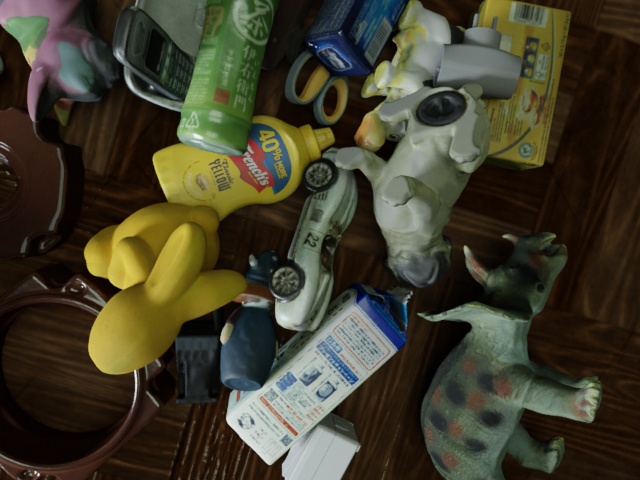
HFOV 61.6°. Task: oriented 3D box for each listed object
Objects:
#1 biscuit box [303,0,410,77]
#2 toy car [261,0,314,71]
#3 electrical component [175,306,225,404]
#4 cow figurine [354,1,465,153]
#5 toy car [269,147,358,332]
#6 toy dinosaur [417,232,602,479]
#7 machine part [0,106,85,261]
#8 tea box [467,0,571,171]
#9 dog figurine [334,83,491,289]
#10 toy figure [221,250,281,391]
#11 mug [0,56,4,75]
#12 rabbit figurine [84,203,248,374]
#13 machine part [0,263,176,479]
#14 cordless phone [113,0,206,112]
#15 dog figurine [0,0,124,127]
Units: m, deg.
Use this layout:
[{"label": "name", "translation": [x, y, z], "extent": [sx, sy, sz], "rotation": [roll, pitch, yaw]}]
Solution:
[{"label": "biscuit box", "translation": [0.059, -0.268, 0.558], "extent": [0.059, 0.063, 0.202], "rotation": [37, 75, -41]}, {"label": "toy car", "translation": [-0.026, -0.279, 0.583], "extent": [0.089, 0.053, 0.202], "rotation": [23, 93, 9]}, {"label": "electrical component", "translation": [-0.130, 0.112, 0.591], "extent": [0.048, 0.075, 0.119], "rotation": [-1, 98, -5]}, {"label": "cow figurine", "translation": [0.101, -0.168, 0.597], "extent": [0.098, 0.068, 0.167], "rotation": [18, 95, -17]}, {"label": "toy car", "translation": [-0.001, -0.002, 0.575], "extent": [0.056, 0.073, 0.201], "rotation": [14, 78, 18]}, {"label": "toy dinosaur", "translation": [0.180, 0.192, 0.598], "extent": [0.192, 0.131, 0.404], "rotation": [24, 114, 26]}, {"label": "machine part", "translation": [-0.344, -0.062, 0.572], "extent": [0.179, 0.056, 0.179], "rotation": [0, 95, -5]}, {"label": "tea box", "translation": [0.207, -0.169, 0.601], "extent": [0.098, 0.068, 0.169], "rotation": [11, 94, -3]}, {"label": "dog figurine", "translation": [0.122, -0.049, 0.569], "extent": [0.172, 0.121, 0.190], "rotation": [-34, 139, 1]}, {"label": "toy figure", "translation": [-0.072, 0.082, 0.585], "extent": [0.058, 0.064, 0.154], "rotation": [-8, 54, 23]}, {"label": "mug", "translation": [-0.405, -0.183, 0.547], "extent": [0.107, 0.081, 0.109], "rotation": [-36, 99, 8]}, {"label": "rabbit figurine", "translation": [-0.149, 0.049, 0.512], "extent": [0.162, 0.173, 0.121], "rotation": [-20, 122, 24]}, {"label": "machine part", "translation": [-0.274, 0.141, 0.576], "extent": [0.201, 0.087, 0.201], "rotation": [-41, 97, -1]}, {"label": "cordless phone", "translation": [-0.152, -0.208, 0.513], "extent": [0.089, 0.184, 0.146], "rotation": [14, 93, -1]}, {"label": "dog figurine", "translation": [-0.298, -0.227, 0.541], "extent": [0.192, 0.108, 0.219], "rotation": [1, 97, -5]}]
